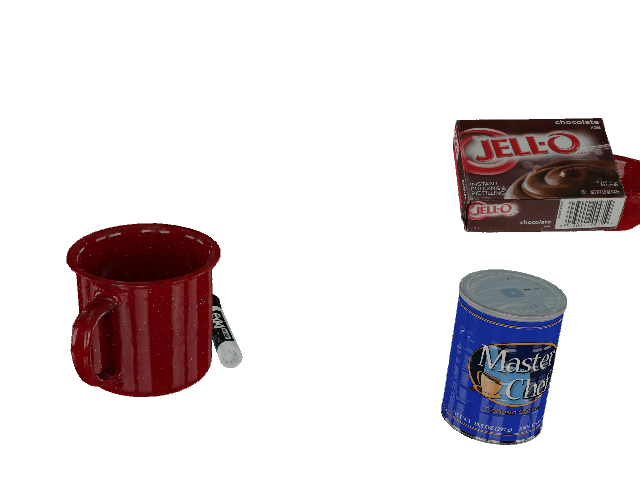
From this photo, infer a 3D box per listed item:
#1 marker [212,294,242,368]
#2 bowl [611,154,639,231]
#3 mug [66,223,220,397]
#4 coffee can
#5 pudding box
[{"bbox_3d":[-0.087,0.076,0.923,0.020,0.020,0.121,0,19,-15],"label":"marker"},{"bbox_3d":[0.290,-0.050,1.123,0.162,0.055,0.162,6,20,-2],"label":"bowl"},{"bbox_3d":[-0.113,0.048,0.654,0.093,0.081,0.117,10,25,19],"label":"mug"},{"bbox_3d":[0.178,0.112,1.044,0.103,0.140,0.103,5,23,-2],"label":"coffee can"},{"bbox_3d":[0.156,-0.049,0.778,0.113,0.090,0.039,1,-45,-1],"label":"pudding box"}]
